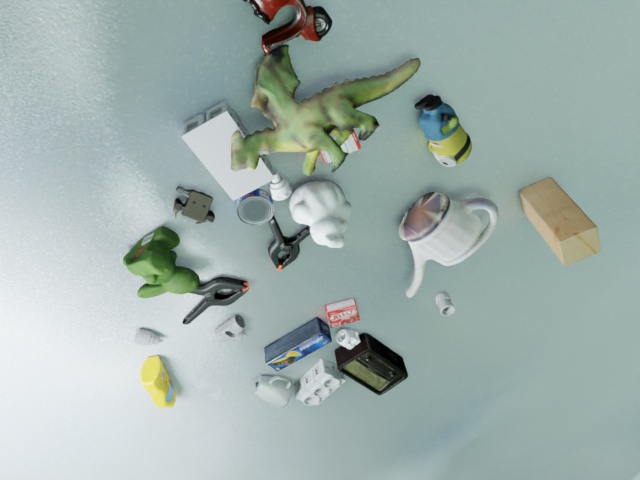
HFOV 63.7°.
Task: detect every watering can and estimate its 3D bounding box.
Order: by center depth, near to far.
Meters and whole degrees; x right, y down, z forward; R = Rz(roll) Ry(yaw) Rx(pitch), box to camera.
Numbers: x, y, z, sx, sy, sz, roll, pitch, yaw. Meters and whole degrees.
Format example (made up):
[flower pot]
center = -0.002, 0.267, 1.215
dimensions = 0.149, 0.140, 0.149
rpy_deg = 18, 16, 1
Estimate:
[watering can]
center = 0.288, 0.009, 1.303
dimensions = 0.222, 0.106, 0.343
rpy_deg = 31, 116, -29

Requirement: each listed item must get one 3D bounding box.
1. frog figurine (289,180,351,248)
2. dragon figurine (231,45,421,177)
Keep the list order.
[frog figurine]
center = 0.004, -0.058, 1.154
dimensions = 0.137, 0.163, 0.120
rpy_deg = 6, 126, -16
[dragon figurine]
center = -0.016, -0.273, 1.004
dimensions = 0.240, 0.123, 0.410
rpy_deg = 41, 91, -19
